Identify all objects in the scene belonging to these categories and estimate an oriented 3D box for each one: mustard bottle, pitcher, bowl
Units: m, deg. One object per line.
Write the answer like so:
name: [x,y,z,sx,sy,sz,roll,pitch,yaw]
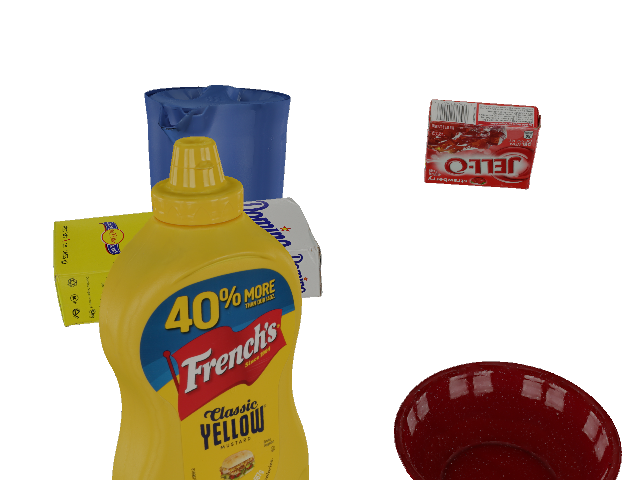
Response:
mustard bottle: [-0.053,0.047,0.496,0.096,0.192,0.058,-12,22,-30]
pitcher: [-0.092,-0.025,1.011,0.149,0.243,0.145,-4,16,-20]
bowl: [0.134,0.160,0.780,0.162,0.055,0.162,-1,35,0]

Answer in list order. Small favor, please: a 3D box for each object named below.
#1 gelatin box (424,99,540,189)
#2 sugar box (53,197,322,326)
gelatin box: [0.132,-0.078,0.879,0.089,0.030,0.073,5,-39,6]
sugar box: [-0.094,0.012,0.742,0.176,0.048,0.093,-9,27,-10]
